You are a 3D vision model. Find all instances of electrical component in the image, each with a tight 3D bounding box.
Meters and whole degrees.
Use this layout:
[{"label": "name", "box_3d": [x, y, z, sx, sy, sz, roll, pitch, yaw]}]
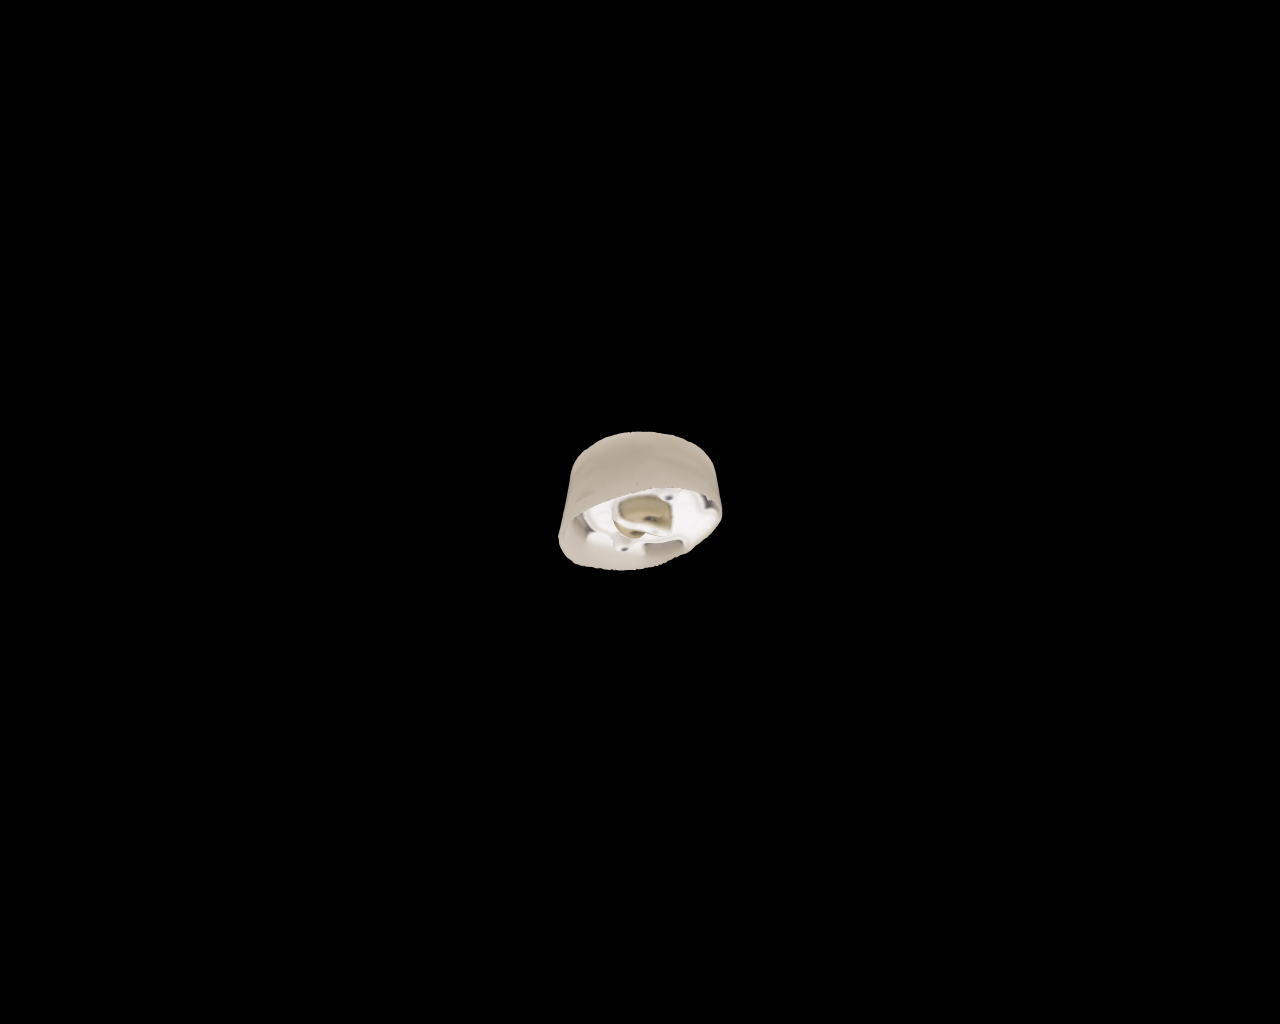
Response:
[{"label": "electrical component", "box_3d": [0.001, -0.003, 0.650, 0.099, 0.064, 0.099, 0, -36, 0]}]
